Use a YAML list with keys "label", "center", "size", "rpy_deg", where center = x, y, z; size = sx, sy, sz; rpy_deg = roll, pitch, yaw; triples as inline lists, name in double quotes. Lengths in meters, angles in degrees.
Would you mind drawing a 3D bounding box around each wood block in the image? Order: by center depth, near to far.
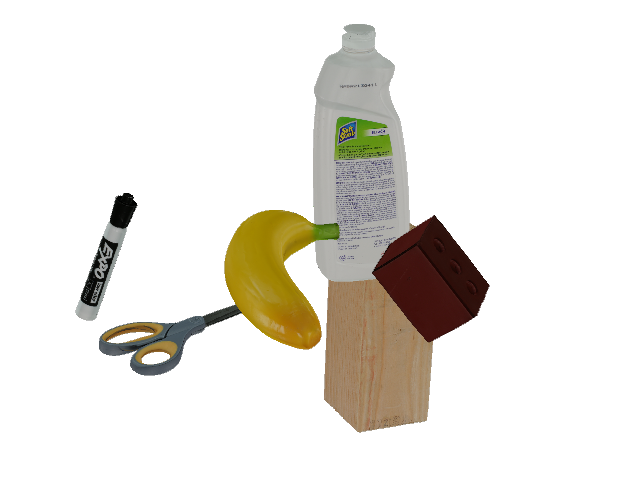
- label: "wood block"
  center: [0.064, 0.090, 1.155]
  size: [0.090, 0.206, 0.091]
  rpy_deg: [-5, 18, -23]

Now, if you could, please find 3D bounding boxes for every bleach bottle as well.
- label: "bleach bottle"
  center: [0.044, -0.085, 1.037]
  size: [0.102, 0.251, 0.068]
  rpy_deg: [-7, 29, -13]

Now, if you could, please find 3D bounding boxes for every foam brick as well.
- label: "foam brick"
  center: [0.089, 0.032, 0.858]
  size: [0.051, 0.078, 0.053]
  rpy_deg: [-33, 11, 32]

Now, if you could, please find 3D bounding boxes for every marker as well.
- label: "marker"
  center: [-0.182, 0.014, 0.910]
  size: [0.020, 0.121, 0.020]
  rpy_deg: [21, 21, -9]

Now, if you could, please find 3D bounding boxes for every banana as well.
- label: "banana"
  center: [-0.027, 0.015, 0.674]
  size: [0.069, 0.037, 0.197]
  rpy_deg: [-1, 21, 5]

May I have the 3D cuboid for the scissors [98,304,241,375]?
- label: "scissors"
  center: [-0.133, 0.101, 1.136]
  size: [0.201, 0.016, 0.096]
  rpy_deg: [-9, 31, -26]
